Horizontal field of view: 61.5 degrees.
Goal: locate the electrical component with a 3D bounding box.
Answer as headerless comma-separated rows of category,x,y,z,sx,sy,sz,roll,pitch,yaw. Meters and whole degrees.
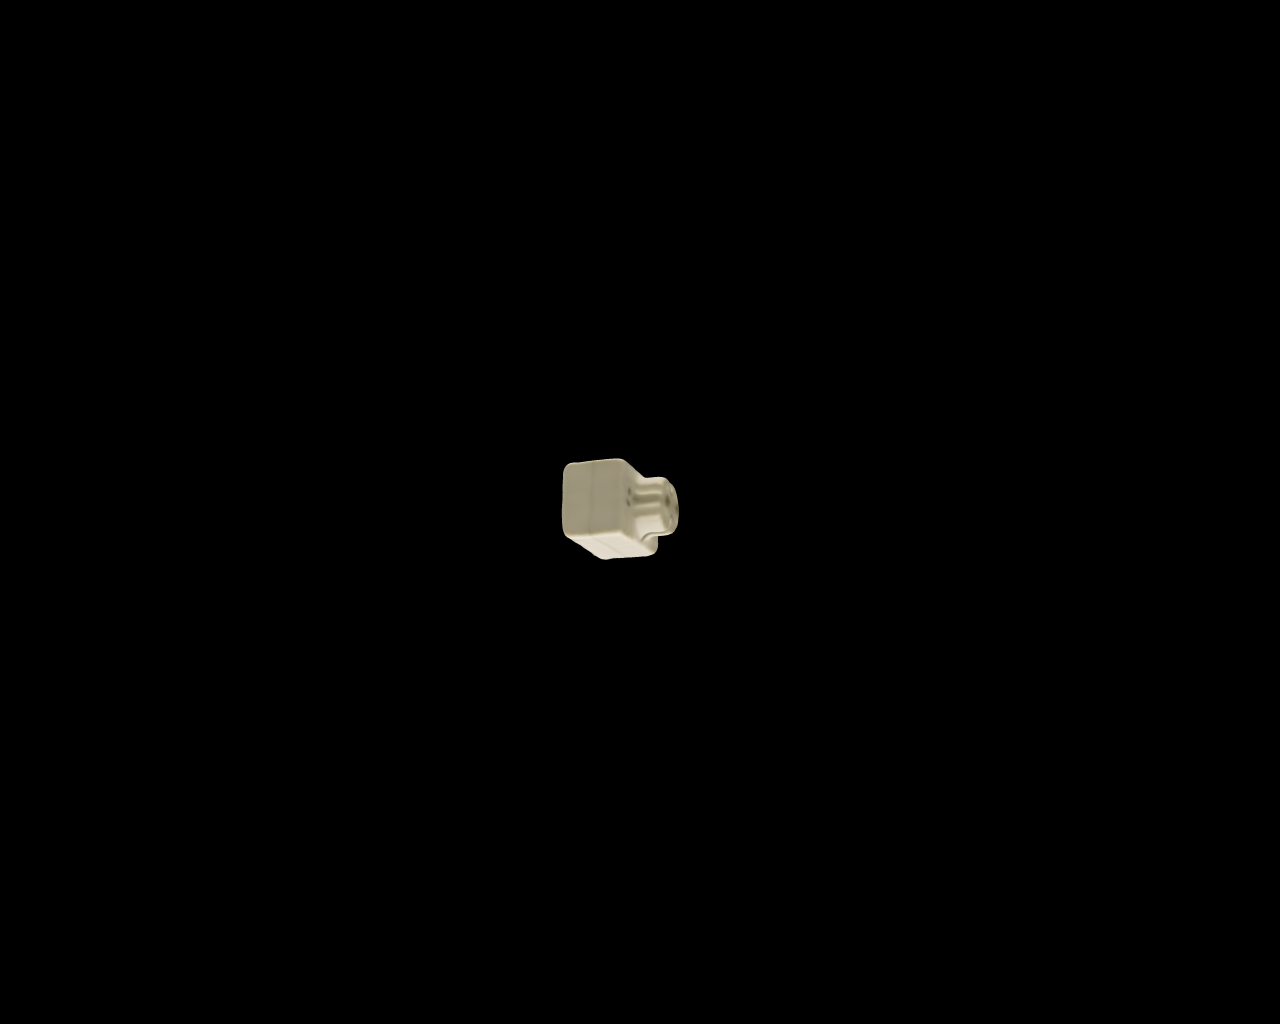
electrical component,0.001,-0.003,0.650,0.077,0.047,0.065,-6,-17,19
